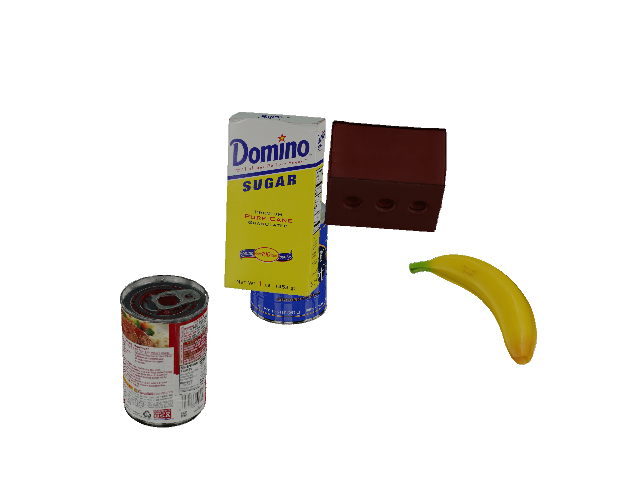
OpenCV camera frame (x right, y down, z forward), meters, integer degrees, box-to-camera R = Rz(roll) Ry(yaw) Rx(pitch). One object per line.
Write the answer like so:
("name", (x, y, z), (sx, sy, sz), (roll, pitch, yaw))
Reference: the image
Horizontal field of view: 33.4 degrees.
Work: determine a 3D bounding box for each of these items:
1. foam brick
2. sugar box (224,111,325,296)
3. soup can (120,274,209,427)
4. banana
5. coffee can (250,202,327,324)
("foam brick", (0.043, -0.043, 0.717), (0.078, 0.051, 0.053), (3, -38, -1))
("sugar box", (-0.046, -0.037, 1.071), (0.093, 0.176, 0.048), (5, 16, 12))
("soup can", (-0.123, 0.088, 0.844), (0.068, 0.102, 0.068), (3, 28, -2))
("banana", (0.174, 0.062, 1.115), (0.069, 0.037, 0.198), (-36, 39, -10))
("coffee can", (-0.042, 0.023, 1.388), (0.103, 0.140, 0.103), (0, 26, 0))
